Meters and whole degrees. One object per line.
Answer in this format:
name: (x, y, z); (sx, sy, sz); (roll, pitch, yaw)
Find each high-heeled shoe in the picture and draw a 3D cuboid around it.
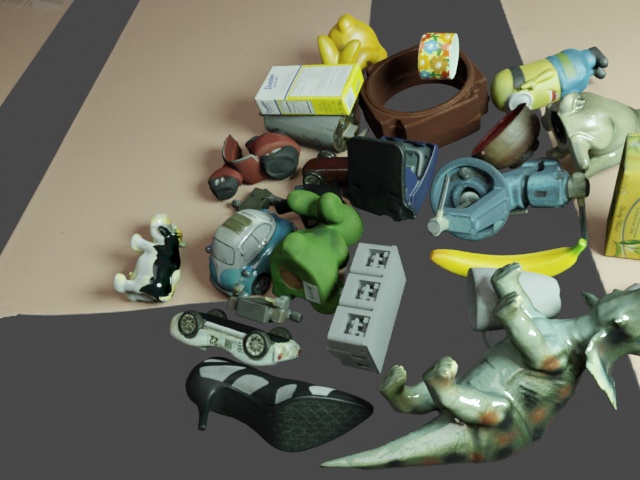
high-heeled shoe: (-0.059, 0.203, 0.724); (0.249, 0.086, 0.145); (-1, 21, -2)

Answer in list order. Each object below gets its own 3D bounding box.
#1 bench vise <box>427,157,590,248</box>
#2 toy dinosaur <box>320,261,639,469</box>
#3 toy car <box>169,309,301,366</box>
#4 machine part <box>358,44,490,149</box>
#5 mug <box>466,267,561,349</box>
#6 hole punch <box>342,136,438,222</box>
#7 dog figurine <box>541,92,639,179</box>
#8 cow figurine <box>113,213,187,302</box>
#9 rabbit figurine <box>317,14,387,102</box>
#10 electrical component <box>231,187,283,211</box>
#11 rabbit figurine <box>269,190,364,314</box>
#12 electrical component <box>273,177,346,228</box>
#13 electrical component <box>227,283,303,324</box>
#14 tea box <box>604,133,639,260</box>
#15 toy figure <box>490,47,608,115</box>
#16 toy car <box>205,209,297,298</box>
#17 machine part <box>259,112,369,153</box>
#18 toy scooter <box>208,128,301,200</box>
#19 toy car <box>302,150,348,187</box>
bench vise: (0.234, -0.050, 0.732); (0.224, 0.128, 0.240); (16, 28, 37)
toy dinosaur: (0.207, 0.169, 0.599); (0.405, 0.131, 0.192); (-43, 93, 6)
toy car: (-0.123, 0.139, 0.768); (0.202, 0.073, 0.056); (11, 90, 26)
machine part: (0.179, -0.255, 0.957); (0.201, 0.087, 0.201); (-22, 50, 1)
mug: (0.247, 0.085, 0.682); (0.107, 0.080, 0.109); (-4, 70, 7)
hole punch: (0.106, -0.097, 0.795); (0.142, 0.115, 0.092); (20, 28, 41)
dog figurine: (0.427, -0.166, 0.751); (0.191, 0.172, 0.121); (-23, 60, 11)
cow figurine: (-0.271, 0.026, 0.914); (0.098, 0.068, 0.167); (4, 59, 16)
rabbit figurine: (0.055, -0.331, 1.034); (0.122, 0.162, 0.173); (13, 76, 13)
electrical component: (-0.112, -0.065, 0.956); (0.094, 0.021, 0.063); (19, 62, 31)
rabbit figurine: (-0.002, -0.002, 0.804); (0.121, 0.158, 0.170); (7, 41, 36)
electrical component: (-0.017, -0.054, 0.881); (0.119, 0.074, 0.048); (-11, 51, 6)
electrical component: (-0.084, 0.094, 0.784); (0.102, 0.078, 0.045); (12, 94, 32)
tea box: (0.414, -0.047, 0.660); (0.098, 0.169, 0.068); (7, 55, 26)
toy figure: (0.377, -0.265, 0.899); (0.180, 0.082, 0.089); (-24, 40, 7)
toy car: (-0.114, 0.007, 0.851); (0.109, 0.102, 0.161); (28, 69, 33)
machine part: (-0.019, -0.218, 1.004); (0.244, 0.079, 0.079); (23, 64, 31)
toy scooter: (-0.128, -0.158, 1.001); (0.184, 0.075, 0.135); (-23, 49, 8)
toy car: (0.066, -0.115, 0.912); (0.202, 0.053, 0.089); (2, 35, 19)
